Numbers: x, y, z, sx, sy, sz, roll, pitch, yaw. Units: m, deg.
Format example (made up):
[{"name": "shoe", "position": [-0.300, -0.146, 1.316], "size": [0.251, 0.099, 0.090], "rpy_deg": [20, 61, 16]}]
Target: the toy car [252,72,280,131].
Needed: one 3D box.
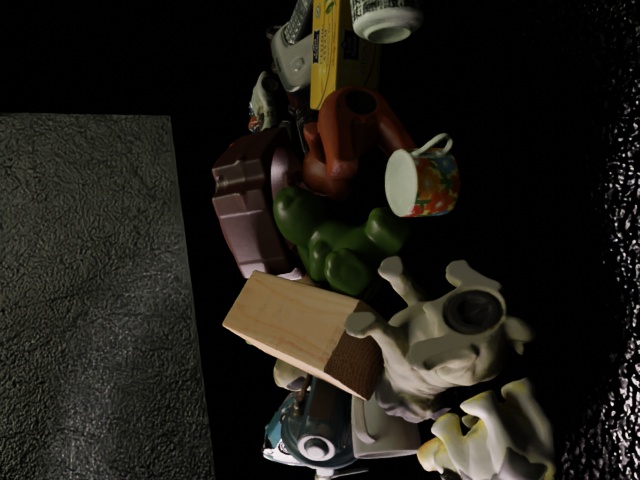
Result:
[{"name": "toy car", "position": [-0.110, -0.254, 1.124], "size": [0.073, 0.056, 0.201], "rpy_deg": [136, 127, -64]}]

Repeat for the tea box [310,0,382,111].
[{"name": "tea box", "position": [0.034, -0.257, 0.718], "size": [0.098, 0.068, 0.169], "rpy_deg": [-146, 54, -64]}]

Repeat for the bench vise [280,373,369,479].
[{"name": "bench vise", "position": [0.010, 0.244, 0.763], "size": [0.224, 0.129, 0.240], "rpy_deg": [-92, 2, -59]}]

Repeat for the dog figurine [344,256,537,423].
[{"name": "dog figurine", "position": [0.128, 0.124, 0.535], "size": [0.173, 0.121, 0.190], "rpy_deg": [19, 145, 43]}]

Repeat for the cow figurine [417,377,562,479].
[{"name": "cow figurine", "position": [0.151, 0.201, 0.490], "size": [0.167, 0.068, 0.098], "rpy_deg": [111, 142, -50]}]

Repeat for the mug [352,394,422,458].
[{"name": "mug", "position": [0.070, 0.206, 0.658], "size": [0.081, 0.109, 0.107], "rpy_deg": [-24, 55, 31]}]

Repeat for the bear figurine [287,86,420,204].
[{"name": "bear figurine", "position": [0.030, -0.097, 0.689], "size": [0.195, 0.120, 0.132], "rpy_deg": [116, 141, -56]}]

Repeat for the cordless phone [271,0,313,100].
[{"name": "cordless phone", "position": [-0.002, -0.315, 0.791], "size": [0.184, 0.089, 0.147], "rpy_deg": [119, 143, -49]}]

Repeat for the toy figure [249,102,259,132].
[{"name": "toy figure", "position": [-0.131, -0.236, 1.189], "size": [0.064, 0.058, 0.154], "rpy_deg": [151, 119, -61]}]

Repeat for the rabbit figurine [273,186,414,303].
[{"name": "rabbit figurine", "position": [0.017, -0.005, 0.688], "size": [0.170, 0.121, 0.159], "rpy_deg": [39, 167, 14]}]

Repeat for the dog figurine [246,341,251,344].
[{"name": "dog figurine", "position": [-0.098, 0.099, 1.075], "size": [0.191, 0.108, 0.219], "rpy_deg": [116, 150, -78]}]

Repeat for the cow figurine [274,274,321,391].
[{"name": "cow figurine", "position": [-0.032, 0.149, 0.878], "size": [0.086, 0.127, 0.194], "rpy_deg": [16, 97, 65]}]

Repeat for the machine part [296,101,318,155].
[{"name": "machine part", "position": [-0.019, -0.185, 0.886], "size": [0.139, 0.039, 0.084], "rpy_deg": [109, 156, -84]}]

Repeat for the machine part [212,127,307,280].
[{"name": "machine part", "position": [-0.075, -0.052, 0.805], "size": [0.201, 0.087, 0.200], "rpy_deg": [-72, -32, -58]}]

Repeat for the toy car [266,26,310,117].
[{"name": "toy car", "position": [-0.055, -0.310, 0.972], "size": [0.089, 0.053, 0.202], "rpy_deg": [80, 173, -51]}]

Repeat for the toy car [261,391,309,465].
[{"name": "toy car", "position": [-0.044, 0.335, 0.992], "size": [0.103, 0.109, 0.161], "rpy_deg": [-93, 20, -57]}]
